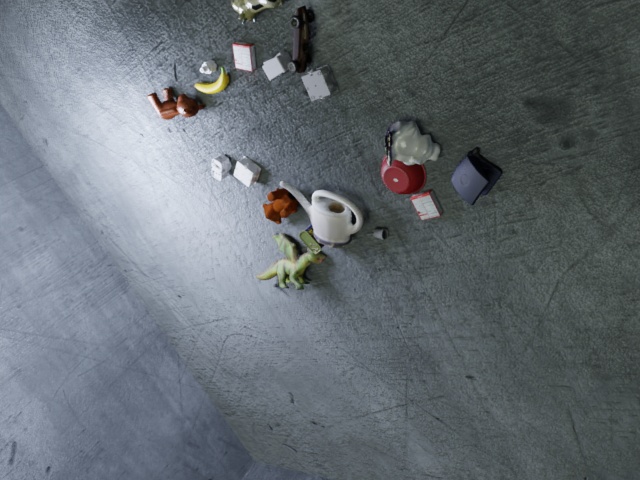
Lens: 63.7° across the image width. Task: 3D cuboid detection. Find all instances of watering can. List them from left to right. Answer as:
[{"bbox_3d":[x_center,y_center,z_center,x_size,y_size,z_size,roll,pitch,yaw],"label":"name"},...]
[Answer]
[{"bbox_3d":[0.006,-0.095,1.895,0.350,0.106,0.219,21,133,26],"label":"watering can"}]

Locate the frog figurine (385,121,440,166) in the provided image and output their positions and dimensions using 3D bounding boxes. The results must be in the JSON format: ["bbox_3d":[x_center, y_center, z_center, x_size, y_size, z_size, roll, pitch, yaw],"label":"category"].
[{"bbox_3d":[0.277,-0.290,1.544,0.159,0.125,0.135,-4,112,-2],"label":"frog figurine"}]

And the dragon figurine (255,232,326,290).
[{"bbox_3d":[-0.147,0.082,2.192,0.410,0.123,0.240,4,106,36],"label":"dragon figurine"}]
